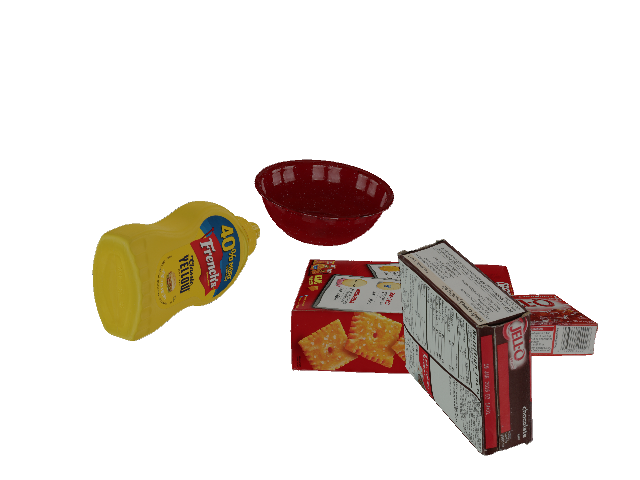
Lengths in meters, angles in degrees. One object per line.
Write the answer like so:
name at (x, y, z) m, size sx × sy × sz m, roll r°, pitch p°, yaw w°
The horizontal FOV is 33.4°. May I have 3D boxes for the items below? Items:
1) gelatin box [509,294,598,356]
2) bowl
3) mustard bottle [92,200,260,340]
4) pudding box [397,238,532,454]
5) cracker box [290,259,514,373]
gelatin box at (0.167, 0.067, 0.865) m, size 0.089 × 0.030 × 0.073 m, roll 1°, pitch 15°, yaw -16°
bowl at (0.001, -0.038, 1.233) m, size 0.162 × 0.055 × 0.162 m, roll 6°, pitch 27°, yaw -3°
mustard bottle at (-0.119, 0.016, 0.967) m, size 0.058 × 0.096 × 0.191 m, roll 12°, pitch 22°, yaw 32°
pudding box at (0.087, 0.062, 0.652) m, size 0.039 × 0.090 × 0.114 m, roll -14°, pitch 27°, yaw -18°
cracker box at (0.085, 0.077, 1.072) m, size 0.214 × 0.072 × 0.164 m, roll 2°, pitch 16°, yaw 5°
